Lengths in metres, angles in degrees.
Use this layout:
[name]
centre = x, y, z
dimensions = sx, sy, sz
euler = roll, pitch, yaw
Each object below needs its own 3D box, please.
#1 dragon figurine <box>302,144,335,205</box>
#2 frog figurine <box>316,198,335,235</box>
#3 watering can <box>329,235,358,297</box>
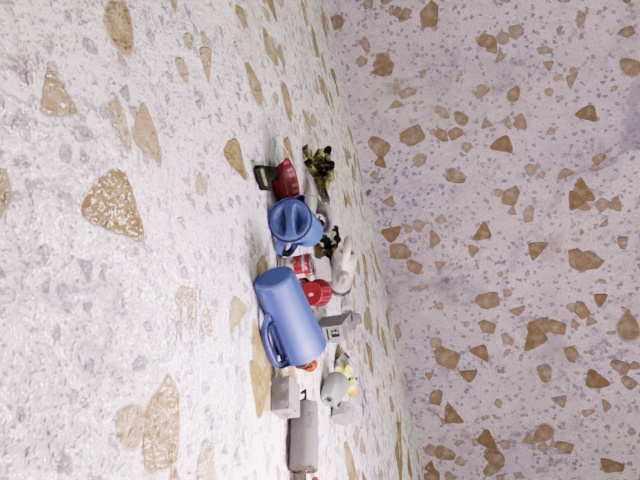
[dragon figurine]
centre = 0.012, -0.240, 2.098
dimensions = 0.237, 0.122, 0.420
euler = 76, 5, -54
[frog figurine]
centre = 0.006, -0.098, 1.944
dimensions = 0.136, 0.121, 0.162
euler = 56, 31, -13
[watering can]
centre = 0.085, 0.122, 1.975
dimensions = 0.355, 0.104, 0.220
euler = -77, 177, -63
